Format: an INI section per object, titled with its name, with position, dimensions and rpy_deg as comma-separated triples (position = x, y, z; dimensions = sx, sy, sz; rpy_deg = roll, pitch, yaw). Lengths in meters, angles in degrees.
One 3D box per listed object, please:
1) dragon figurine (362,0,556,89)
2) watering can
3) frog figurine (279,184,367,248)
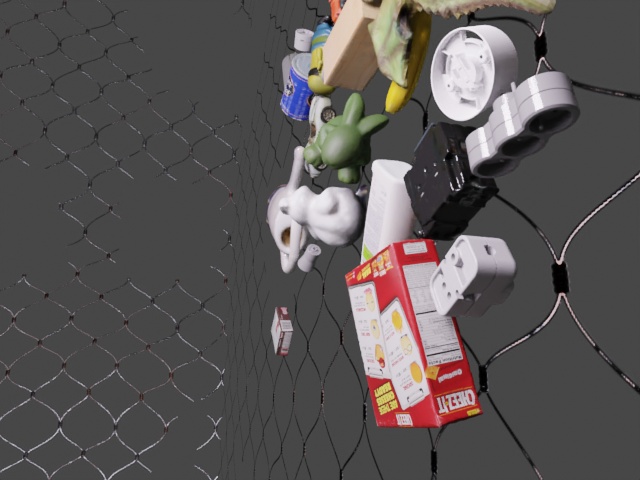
[dragon figurine]
position = 0.143, -0.323, 0.711
dimensions = 0.237, 0.122, 0.419
rpy_deg = 103, 153, -49
[watering can]
position = -0.075, -0.088, 1.341
dimensions = 0.227, 0.104, 0.343
rpy_deg = -124, 38, -66
[frog figurine]
position = 0.003, -0.050, 0.987
dimensions = 0.135, 0.159, 0.125
rpy_deg = 125, 146, -60
